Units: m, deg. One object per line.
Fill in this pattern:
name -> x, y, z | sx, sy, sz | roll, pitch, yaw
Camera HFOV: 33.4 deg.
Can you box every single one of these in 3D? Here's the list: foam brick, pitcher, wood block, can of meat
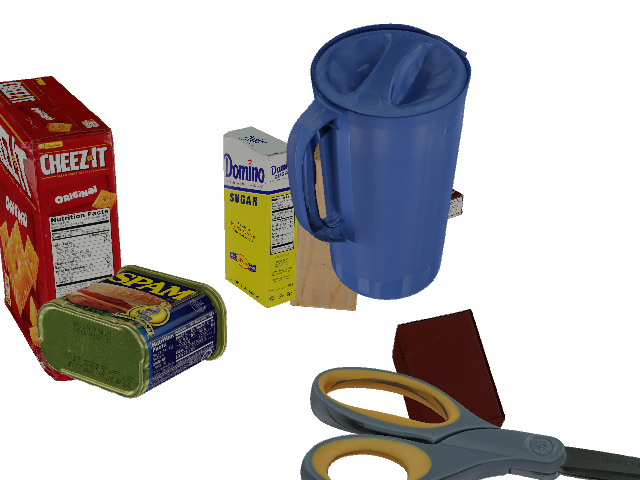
foam brick -> 0.081, 0.093, 0.688 | 0.051, 0.078, 0.053 | -11, -28, -6
pitcher -> 0.052, -0.057, 0.960 | 0.149, 0.243, 0.145 | 2, 45, 4
wood block -> 0.012, -0.023, 1.393 | 0.090, 0.206, 0.091 | 5, 25, 1
can of meat -> -0.129, 0.061, 0.729 | 0.102, 0.057, 0.083 | 13, 22, 31

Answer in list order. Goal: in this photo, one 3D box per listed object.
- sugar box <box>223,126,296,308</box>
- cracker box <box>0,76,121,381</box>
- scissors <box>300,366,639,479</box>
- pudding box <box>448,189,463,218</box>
sugar box -> -0.066, -0.026, 1.154 | 0.048, 0.176, 0.093 | -17, 29, -32
cracker box -> -0.227, -0.012, 0.900 | 0.072, 0.214, 0.164 | -12, 28, -27
scissors -> 0.079, 0.100, 0.449 | 0.202, 0.016, 0.096 | 16, 34, 23
pudding box -> 0.141, -0.055, 1.577 | 0.113, 0.039, 0.090 | -21, 34, -28
